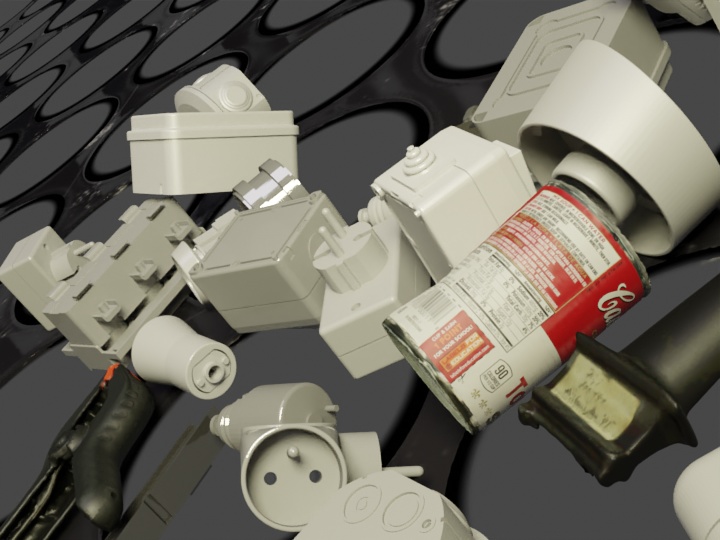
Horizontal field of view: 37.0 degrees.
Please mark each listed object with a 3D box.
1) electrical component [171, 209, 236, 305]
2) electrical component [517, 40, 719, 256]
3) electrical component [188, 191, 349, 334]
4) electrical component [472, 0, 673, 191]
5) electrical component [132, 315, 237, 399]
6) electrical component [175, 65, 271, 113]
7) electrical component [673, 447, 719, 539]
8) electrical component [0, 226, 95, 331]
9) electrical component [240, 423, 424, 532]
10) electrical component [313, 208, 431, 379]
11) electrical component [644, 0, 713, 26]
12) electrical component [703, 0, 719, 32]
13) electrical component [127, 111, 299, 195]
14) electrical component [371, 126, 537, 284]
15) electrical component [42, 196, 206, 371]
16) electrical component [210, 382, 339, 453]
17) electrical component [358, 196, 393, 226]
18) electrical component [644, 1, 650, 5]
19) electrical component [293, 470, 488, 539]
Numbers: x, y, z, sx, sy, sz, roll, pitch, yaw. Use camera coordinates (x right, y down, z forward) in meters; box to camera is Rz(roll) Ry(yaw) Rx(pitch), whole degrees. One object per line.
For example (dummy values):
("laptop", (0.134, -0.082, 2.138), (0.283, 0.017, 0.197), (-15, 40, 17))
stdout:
("electrical component", (-0.095, -0.008, 0.739), (0.055, 0.048, 0.066), (-33, 26, -12))
("electrical component", (0.124, -0.056, 0.504), (0.064, 0.099, 0.099), (-49, 29, -10))
("electrical component", (-0.052, 0.000, 0.656), (0.096, 0.061, 0.061), (-9, 37, 42))
("electrical component", (0.125, -0.101, 0.617), (0.078, 0.057, 0.113), (-9, 37, 42))
("electrical component", (-0.105, 0.055, 0.655), (0.044, 0.044, 0.065), (-48, 34, -21))
("electrical component", (-0.116, -0.131, 0.922), (0.051, 0.080, 0.080), (-42, 27, -23))
("electrical component", (0.148, 0.069, 0.323), (0.095, 0.053, 0.059), (-32, 27, 8))
("electrical component", (-0.237, 0.000, 0.867), (0.077, 0.065, 0.047), (-24, 29, 23))
("electrical component", (-0.013, 0.090, 0.473), (0.079, 0.044, 0.077), (-2, -11, -6))
("electrical component", (0.000, 0.000, 0.581), (0.047, 0.075, 0.083), (-26, 29, 20))
("electrical component", (0.172, -0.165, 0.591), (0.043, 0.081, 0.043), (-18, 65, 43))
("electrical component", (0.231, -0.141, 0.534), (0.057, 0.078, 0.113), (-43, 28, -6))
("electrical component", (-0.109, -0.089, 0.808), (0.113, 0.057, 0.078), (-7, 9, -35))
("electrical component", (0.055, -0.029, 0.539), (0.061, 0.096, 0.062), (-37, 27, -7))
("electrical component", (-0.163, 0.007, 0.773), (0.079, 0.063, 0.121), (-2, 43, 48))
("electrical component", (-0.048, 0.079, 0.550), (0.078, 0.040, 0.040), (-9, 38, 43))
("electrical component", (0.032, -0.039, 0.644), (0.078, 0.040, 0.040), (-13, 35, 39))
("electrical component", (0.203, -0.211, 0.650), (0.108, 0.108, 0.060), (-39, 33, -6))
("electrical component", (0.012, 0.120, 0.404), (0.080, 0.051, 0.080), (-28, 28, 16))
